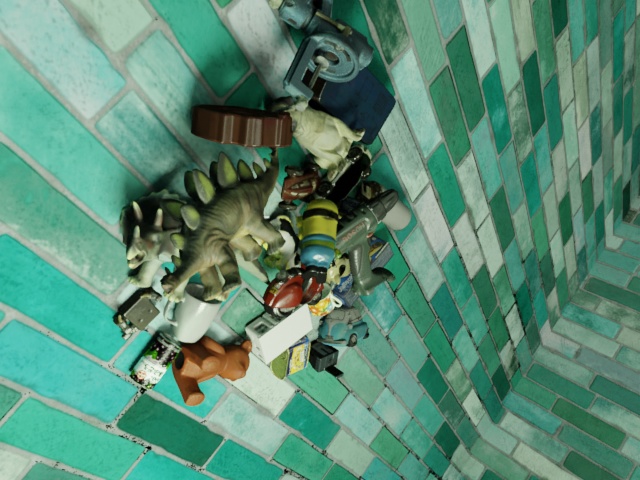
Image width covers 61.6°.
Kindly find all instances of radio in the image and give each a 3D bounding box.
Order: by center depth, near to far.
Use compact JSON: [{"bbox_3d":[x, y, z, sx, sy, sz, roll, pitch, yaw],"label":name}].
[{"bbox_3d":[0.062,-0.312,1.174,0.229,0.073,0.131,28,90,-48],"label":"radio"}]

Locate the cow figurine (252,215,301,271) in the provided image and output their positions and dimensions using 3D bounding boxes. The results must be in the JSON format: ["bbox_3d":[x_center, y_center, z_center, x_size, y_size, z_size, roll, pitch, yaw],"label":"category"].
[{"bbox_3d":[-0.080,0.022,1.210,0.098,0.068,0.167,-51,140,-22],"label":"cow figurine"}]

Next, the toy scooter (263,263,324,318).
[{"bbox_3d":[-0.046,0.089,1.169,0.184,0.075,0.135,-10,123,-51],"label":"toy scooter"}]

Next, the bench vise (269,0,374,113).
[{"bbox_3d":[-0.014,-0.349,0.988,0.223,0.129,0.240,33,67,-28],"label":"bench vise"}]

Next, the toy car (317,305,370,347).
[{"bbox_3d":[0.068,0.225,1.447,0.161,0.109,0.102,-10,100,-53],"label":"toy car"}]

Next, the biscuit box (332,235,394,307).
[{"bbox_3d":[0.111,0.083,1.445,0.202,0.059,0.062,-48,139,-17],"label":"biscuit box"}]

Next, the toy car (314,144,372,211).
[{"bbox_3d":[0.053,-0.141,1.268,0.202,0.056,0.073,-50,132,-16],"label":"toy car"}]

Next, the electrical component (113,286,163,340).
[{"bbox_3d":[-0.341,0.136,1.009,0.102,0.045,0.078,-43,134,-22],"label":"electrical component"}]

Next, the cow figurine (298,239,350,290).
[{"bbox_3d":[0.018,0.036,1.303,0.127,0.086,0.194,-55,136,-6],"label":"cow figurine"}]

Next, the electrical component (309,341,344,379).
[{"bbox_3d":[0.013,0.315,1.421,0.075,0.119,0.047,-12,120,-39],"label":"electrical component"}]

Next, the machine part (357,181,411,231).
[{"bbox_3d":[0.169,-0.087,1.401,0.243,0.079,0.079,29,88,-51],"label":"machine part"}]

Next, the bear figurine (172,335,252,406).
[{"bbox_3d":[-0.215,0.277,1.158,0.195,0.132,0.120,21,98,-43],"label":"bear figurine"}]

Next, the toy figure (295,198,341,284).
[{"bbox_3d":[0.001,-0.002,1.129,0.082,0.089,0.180,29,49,-34],"label":"toy figure"}]

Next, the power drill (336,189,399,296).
[{"bbox_3d":[0.114,0.015,1.253,0.232,0.086,0.207,-30,126,-17],"label":"power drill"}]

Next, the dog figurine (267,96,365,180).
[{"bbox_3d":[-0.023,-0.225,1.120,0.190,0.172,0.121,28,78,-9],"label":"dog figurine"}]

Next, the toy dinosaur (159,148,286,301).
[{"bbox_3d":[-0.150,-0.050,0.933,0.198,0.105,0.471,60,30,-14],"label":"toy dinosaur"}]

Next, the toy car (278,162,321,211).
[{"bbox_3d":[-0.037,-0.114,1.131,0.202,0.053,0.089,-37,143,-73],"label":"toy car"}]

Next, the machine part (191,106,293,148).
[{"bbox_3d":[-0.137,-0.204,0.950,0.179,0.180,0.056,-11,114,-43],"label":"machine part"}]

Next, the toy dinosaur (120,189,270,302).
[{"bbox_3d":[-0.223,0.011,1.021,0.404,0.131,0.192,1,110,-53],"label":"toy dinosaur"}]

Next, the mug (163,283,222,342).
[{"bbox_3d":[-0.262,0.151,1.077,0.109,0.081,0.107,9,110,-47],"label":"mug"}]
